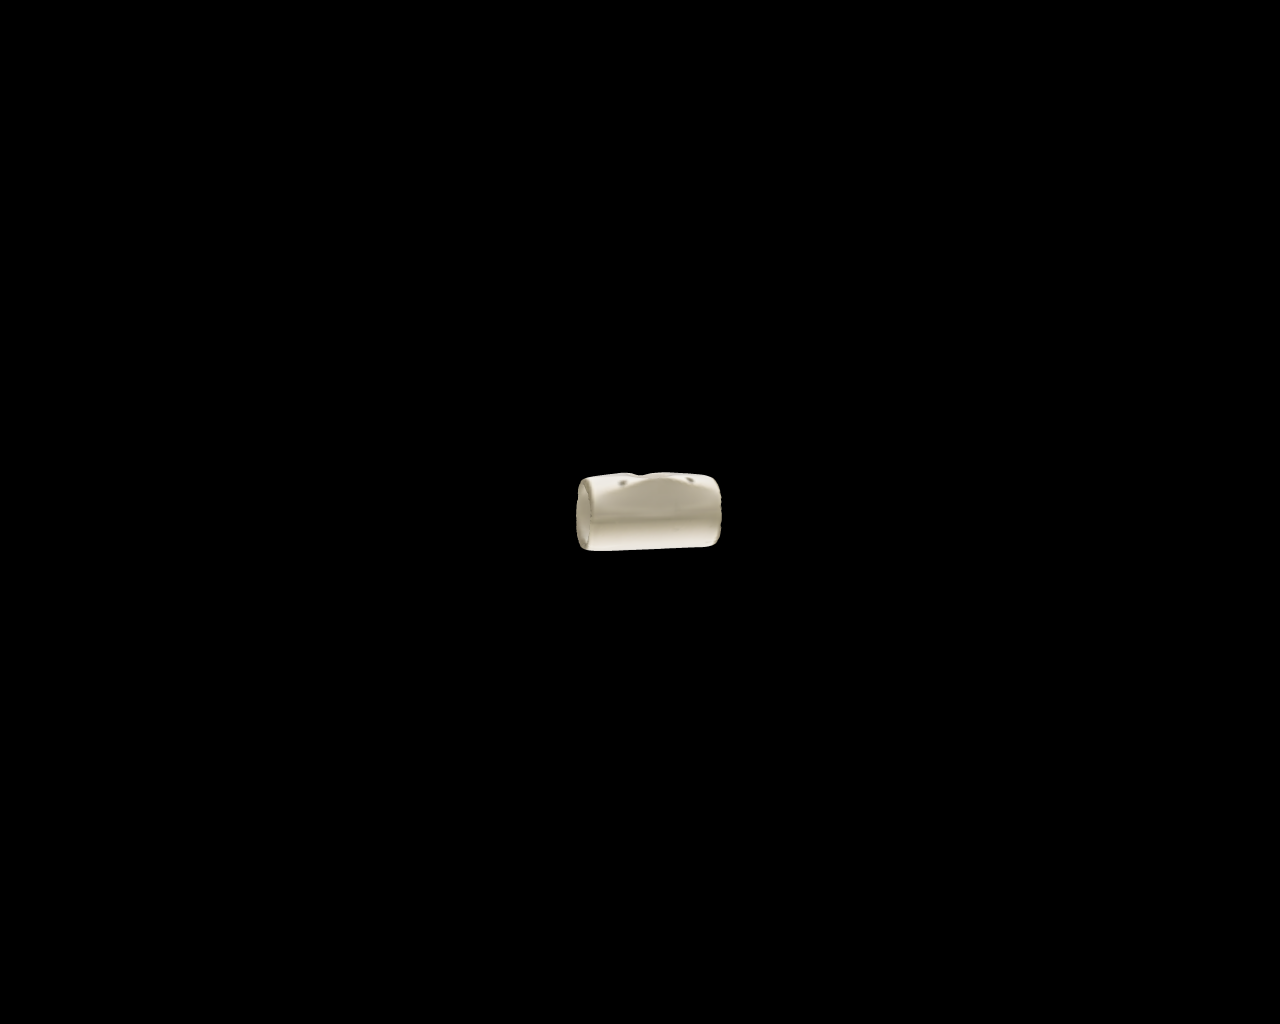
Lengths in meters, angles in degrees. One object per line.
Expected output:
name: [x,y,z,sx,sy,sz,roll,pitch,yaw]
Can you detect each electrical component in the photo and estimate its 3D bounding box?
electrical component: [0.001,-0.003,0.650,0.077,0.043,0.079,-2,8,-14]
